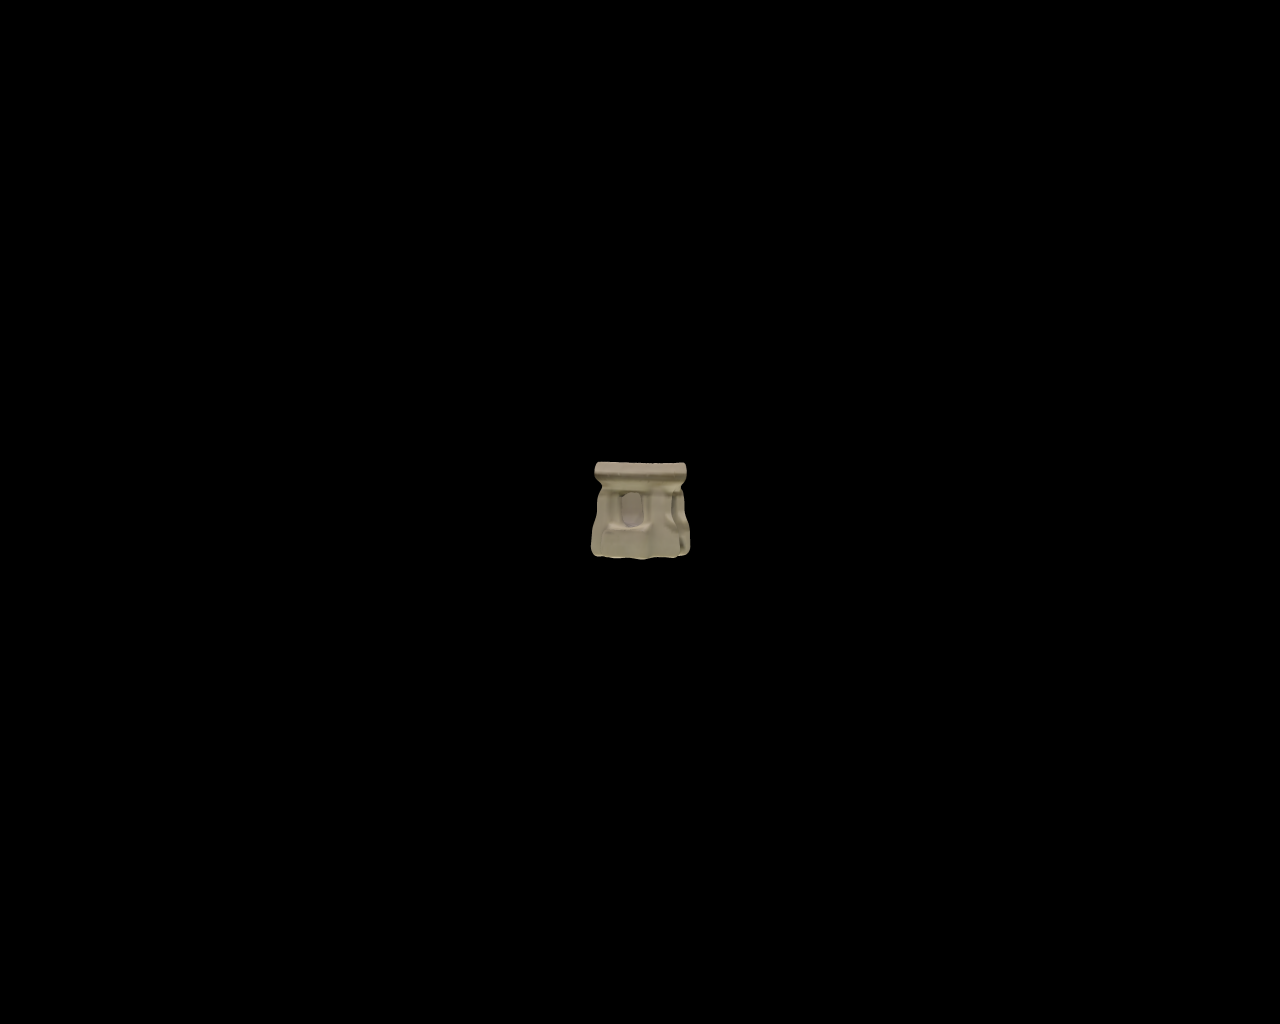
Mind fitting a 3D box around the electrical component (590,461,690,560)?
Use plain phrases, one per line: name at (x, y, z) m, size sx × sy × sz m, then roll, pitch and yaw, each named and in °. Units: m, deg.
electrical component at (0.001, -0.003, 0.650) m, size 0.058 × 0.057 × 0.078 m, roll 1°, pitch 3°, yaw 20°
